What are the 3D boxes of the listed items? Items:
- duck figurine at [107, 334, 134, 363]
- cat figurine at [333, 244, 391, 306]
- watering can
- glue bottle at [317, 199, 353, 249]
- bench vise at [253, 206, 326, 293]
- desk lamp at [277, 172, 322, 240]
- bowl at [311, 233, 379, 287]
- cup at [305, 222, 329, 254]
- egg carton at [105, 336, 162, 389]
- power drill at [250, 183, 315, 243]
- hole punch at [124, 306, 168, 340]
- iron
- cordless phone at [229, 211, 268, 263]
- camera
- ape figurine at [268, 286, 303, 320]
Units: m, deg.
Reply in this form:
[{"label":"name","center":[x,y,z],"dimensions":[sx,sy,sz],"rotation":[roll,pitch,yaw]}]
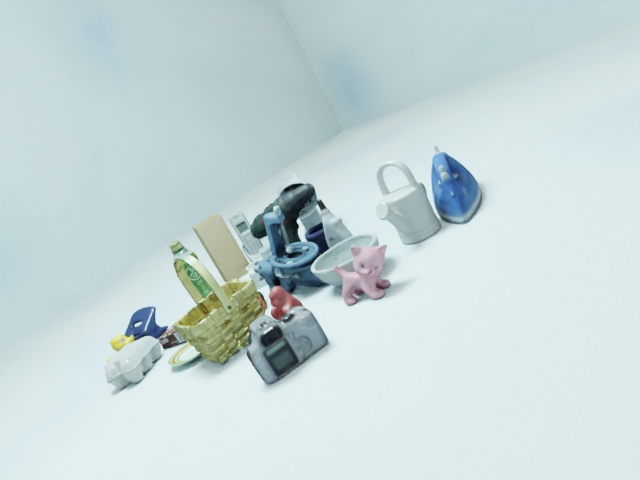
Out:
[{"label":"duck figurine","center":[-0.539,0.301,1.561],"dimensions":[0.104,0.086,0.077],"rotation":[-29,14,-2]},{"label":"cat figurine","center":[0.085,0.059,1.151],"dimensions":[0.127,0.118,0.067],"rotation":[-19,18,34]},{"label":"watering can","center":[0.192,-0.092,1.314],"dimensions":[0.100,0.194,0.173],"rotation":[-22,16,25]},{"label":"glue bottle","center":[0.037,-0.026,1.419],"dimensions":[0.078,0.173,0.037],"rotation":[-14,21,45]},{"label":"bench vise","center":[-0.100,0.034,1.379],"dimensions":[0.207,0.220,0.121],"rotation":[-23,16,22]},{"label":"desk lamp","center":[-0.052,-0.105,1.778],"dimensions":[0.118,0.214,0.203],"rotation":[-28,15,4]},{"label":"bowl","center":[0.068,0.056,1.280],"dimensions":[0.167,0.075,0.167],"rotation":[-27,14,8]},{"label":"cup","center":[0.014,0.005,1.515],"dimensions":[0.092,0.095,0.117],"rotation":[-35,16,-21]},{"label":"egg carton","center":[-0.469,0.306,1.445],"dimensions":[0.107,0.069,0.150],"rotation":[-24,15,19]},{"label":"power drill","center":[-0.069,-0.027,1.551],"dimensions":[0.229,0.208,0.076],"rotation":[-22,16,26]},{"label":"hole punch","center":[-0.513,0.255,1.660],"dimensions":[0.108,0.091,0.101],"rotation":[-20,17,30]},{"label":"iron","center":[0.308,-0.140,1.365],"dimensions":[0.118,0.141,0.258],"rotation":[-25,15,16]},{"label":"cordless phone","center":[-0.194,-0.024,1.825],"dimensions":[0.148,0.185,0.094],"rotation":[-33,15,-15]},{"label":"camera","center":[-0.081,0.180,1.083],"dimensions":[0.143,0.101,0.136],"rotation":[-33,15,-17]},{"label":"ape figurine","center":[-0.079,0.141,1.230],"dimensions":[0.076,0.092,0.077],"rotation":[-32,15,-12]}]
